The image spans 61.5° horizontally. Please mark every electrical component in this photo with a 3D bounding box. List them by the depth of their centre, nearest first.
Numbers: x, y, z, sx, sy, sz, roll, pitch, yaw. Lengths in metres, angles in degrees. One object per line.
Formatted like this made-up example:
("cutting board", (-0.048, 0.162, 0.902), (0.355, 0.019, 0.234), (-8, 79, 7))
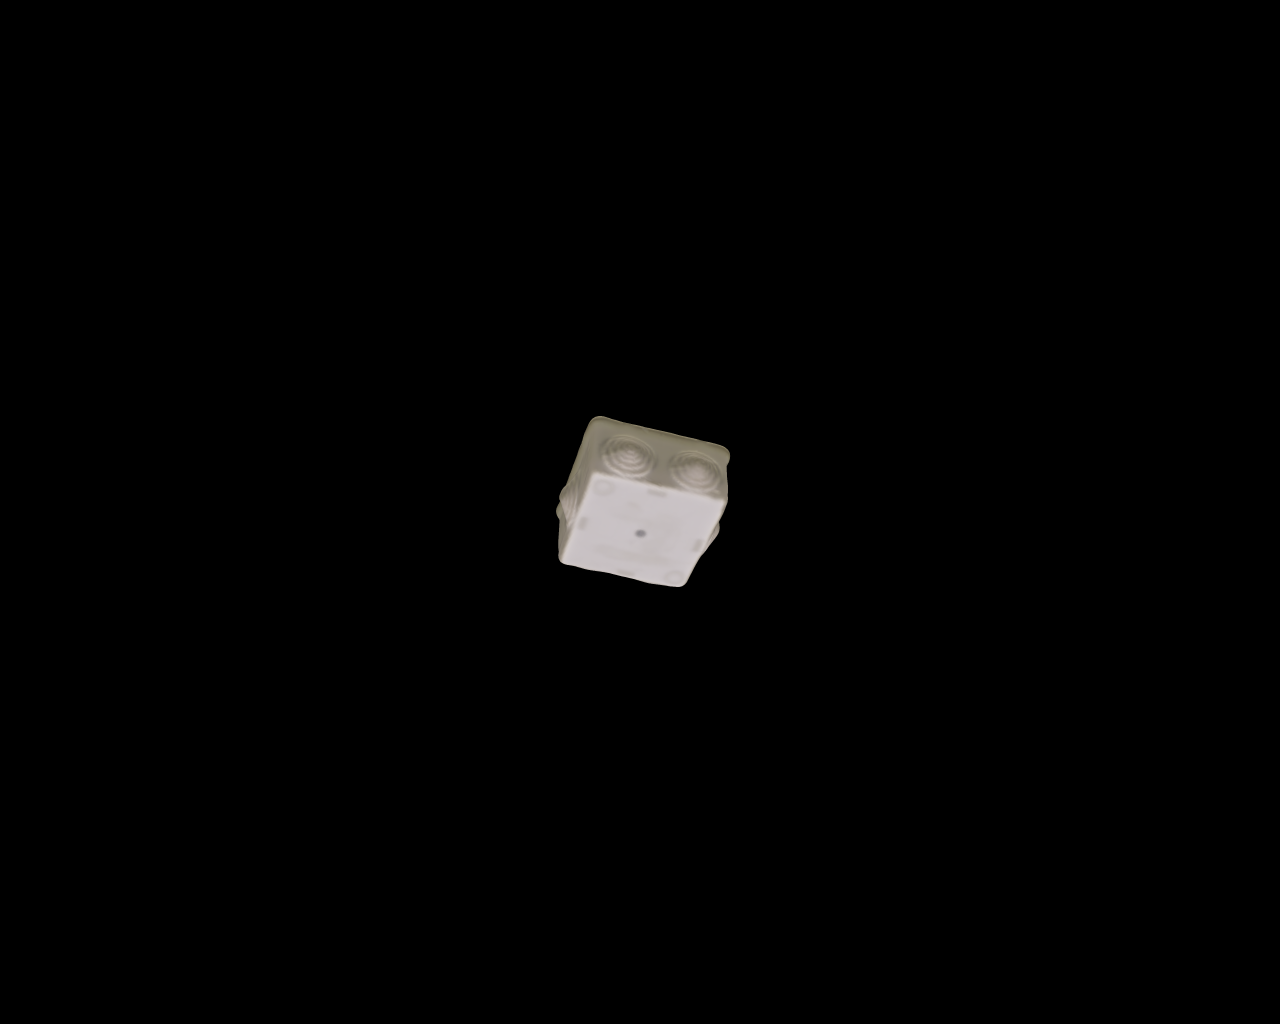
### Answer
("electrical component", (0.001, -0.003, 0.650), (0.100, 0.048, 0.099), (13, -47, -12))
